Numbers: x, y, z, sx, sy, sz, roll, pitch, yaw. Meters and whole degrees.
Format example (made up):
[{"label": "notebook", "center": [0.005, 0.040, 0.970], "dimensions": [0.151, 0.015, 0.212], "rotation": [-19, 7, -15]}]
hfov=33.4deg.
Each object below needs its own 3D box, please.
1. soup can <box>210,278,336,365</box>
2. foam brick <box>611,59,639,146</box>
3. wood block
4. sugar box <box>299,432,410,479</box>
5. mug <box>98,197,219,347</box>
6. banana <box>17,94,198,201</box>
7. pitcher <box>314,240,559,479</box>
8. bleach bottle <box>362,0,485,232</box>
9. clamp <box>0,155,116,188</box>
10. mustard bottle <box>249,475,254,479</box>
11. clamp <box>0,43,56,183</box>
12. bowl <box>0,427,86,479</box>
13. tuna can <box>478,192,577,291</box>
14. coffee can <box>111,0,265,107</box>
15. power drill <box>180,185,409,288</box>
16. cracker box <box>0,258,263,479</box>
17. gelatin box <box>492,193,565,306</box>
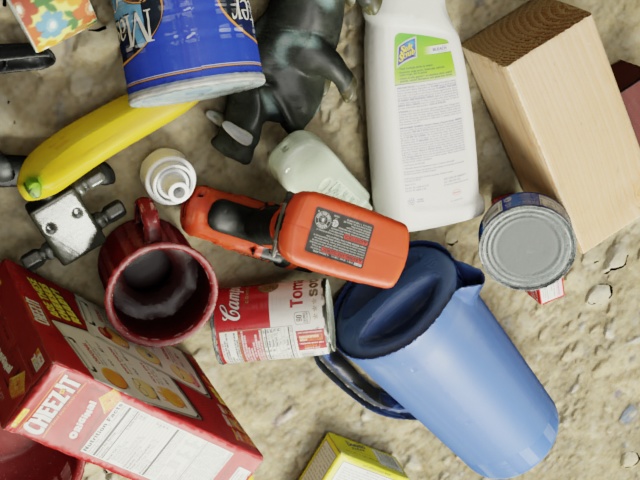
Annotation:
[{"label": "soup can", "center": [-0.041, 0.071, 0.938], "dimensions": [0.102, 0.068, 0.068], "rotation": [-6, 115, 5]}, {"label": "foam brick", "center": [0.291, -0.121, 1.013], "dimensions": [0.051, 0.053, 0.078], "rotation": [-32, 119, -6]}, {"label": "wood block", "center": [0.220, -0.104, 0.971], "dimensions": [0.091, 0.090, 0.206], "rotation": [-33, 119, -5]}, {"label": "sugar box", "center": [0.005, 0.287, 1.078], "dimensions": [0.093, 0.048, 0.176], "rotation": [26, 103, -28]}, {"label": "mug", "center": [-0.141, 0.020, 0.889], "dimensions": [0.093, 0.082, 0.117], "rotation": [-13, 115, -16]}, {"label": "banana", "center": [-0.169, -0.077, 0.832], "dimensions": [0.197, 0.070, 0.037], "rotation": [-43, 129, -40]}, {"label": "pitcher", "center": [0.119, 0.126, 1.017], "dimensions": [0.145, 0.149, 0.242], "rotation": [-50, 123, -13]}, {"label": "bleach bottle", "center": [0.089, -0.138, 0.925], "dimensions": [0.102, 0.068, 0.251], "rotation": [-12, 112, -20]}, {"label": "clamp", "center": [-0.275, -0.050, 0.835], "dimensions": [0.164, 0.036, 0.209], "rotation": [-44, 123, -1]}, {"label": "mustard bottle", "center": [-0.109, 0.246, 1.008], "dimensions": [0.096, 0.058, 0.192], "rotation": [-13, 116, -17]}, {"label": "clamp", "center": [-0.285, -0.111, 0.779], "dimensions": [0.171, 0.120, 0.039], "rotation": [12, 149, -21]}, {"label": "bowl", "center": [-0.279, 0.169, 0.904], "dimensions": [0.162, 0.055, 0.162], "rotation": [-5, 119, -9]}, {"label": "tuna can", "center": [0.184, 0.001, 0.953], "dimensions": [0.086, 0.033, 0.086], "rotation": [3, 118, 6]}, {"label": "coffee can", "center": [-0.103, -0.176, 0.787], "dimensions": [0.102, 0.103, 0.140], "rotation": [-11, 94, -17]}, {"label": "power drill", "center": [-0.006, 0.001, 0.876], "dimensions": [0.184, 0.188, 0.057], "rotation": [15, 85, -26]}, {"label": "cracker box", "center": [-0.168, 0.120, 0.859], "dimensions": [0.213, 0.164, 0.072], "rotation": [34, 96, -38]}, {"label": "gelatin box", "center": [0.198, 0.007, 1.018], "dimensions": [0.030, 0.073, 0.089], "rotation": [-21, 117, -12]}]
